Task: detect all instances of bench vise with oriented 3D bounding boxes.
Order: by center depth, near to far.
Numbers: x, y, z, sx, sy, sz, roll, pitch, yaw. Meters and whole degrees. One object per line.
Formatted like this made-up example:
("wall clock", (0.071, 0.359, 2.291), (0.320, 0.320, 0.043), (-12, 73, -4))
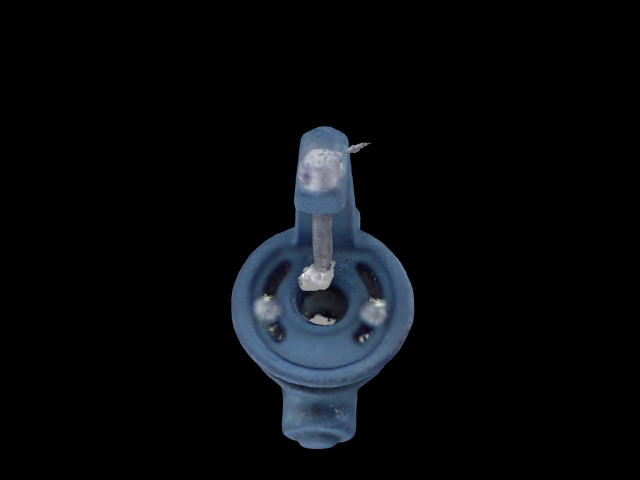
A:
("bench vise", (-0.008, 0.003, 0.398), (0.121, 0.220, 0.207), (-10, 41, -11))
